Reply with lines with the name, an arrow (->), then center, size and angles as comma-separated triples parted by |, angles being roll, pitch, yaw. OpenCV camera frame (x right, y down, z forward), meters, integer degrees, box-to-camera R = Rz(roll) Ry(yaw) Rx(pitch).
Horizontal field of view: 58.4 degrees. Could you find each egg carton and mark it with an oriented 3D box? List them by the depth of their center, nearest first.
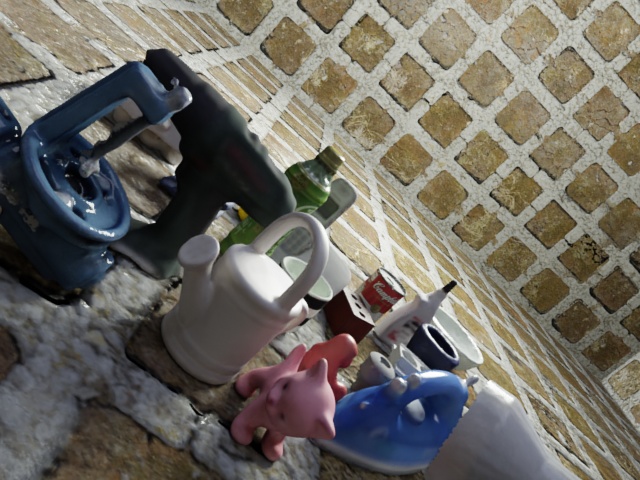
egg carton -> -0.262, -0.193, 0.939 | 0.151, 0.069, 0.107 | 38, 17, -23

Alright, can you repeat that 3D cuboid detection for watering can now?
watering can -> -0.070, 0.050, 0.585 | 0.100, 0.194, 0.173 | 51, 17, 21

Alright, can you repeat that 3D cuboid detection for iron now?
iron -> 0.109, 0.211, 0.724 | 0.259, 0.141, 0.118 | 23, 27, -53

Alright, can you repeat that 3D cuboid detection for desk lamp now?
desk lamp -> 0.167, 0.279, 0.568 | 0.203, 0.213, 0.118 | 51, 17, 20

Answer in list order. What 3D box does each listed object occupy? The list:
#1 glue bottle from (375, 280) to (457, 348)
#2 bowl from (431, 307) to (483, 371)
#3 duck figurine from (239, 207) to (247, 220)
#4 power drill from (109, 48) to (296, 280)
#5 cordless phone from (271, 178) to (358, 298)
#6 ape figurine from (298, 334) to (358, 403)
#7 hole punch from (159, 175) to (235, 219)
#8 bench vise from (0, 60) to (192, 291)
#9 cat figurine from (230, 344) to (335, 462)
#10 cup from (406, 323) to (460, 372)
glue bottle -> 0.184, 0.132, 1.049 | 0.078, 0.173, 0.037 | 35, 19, -32
bowl -> 0.259, 0.216, 1.205 | 0.168, 0.074, 0.167 | 41, 16, -14
duck figurine -> -0.082, -0.050, 0.999 | 0.105, 0.086, 0.077 | 36, 18, -29
power drill -> -0.150, -0.065, 0.644 | 0.230, 0.208, 0.075 | 38, 17, -24
cordless phone -> 0.008, 0.003, 0.911 | 0.147, 0.185, 0.094 | 47, 16, 8
ape figurine -> 0.011, 0.154, 0.711 | 0.076, 0.092, 0.077 | 34, 19, -32
hole punch -> -0.169, -0.089, 0.873 | 0.101, 0.091, 0.109 | 44, 16, -2
bench vise -> -0.226, -0.083, 0.484 | 0.208, 0.219, 0.121 | 37, 18, -26
cat figurine -> -0.027, 0.155, 0.570 | 0.067, 0.117, 0.127 | 38, 17, -21
cup -> 0.181, 0.204, 1.004 | 0.091, 0.095, 0.118 | 45, 16, 2
